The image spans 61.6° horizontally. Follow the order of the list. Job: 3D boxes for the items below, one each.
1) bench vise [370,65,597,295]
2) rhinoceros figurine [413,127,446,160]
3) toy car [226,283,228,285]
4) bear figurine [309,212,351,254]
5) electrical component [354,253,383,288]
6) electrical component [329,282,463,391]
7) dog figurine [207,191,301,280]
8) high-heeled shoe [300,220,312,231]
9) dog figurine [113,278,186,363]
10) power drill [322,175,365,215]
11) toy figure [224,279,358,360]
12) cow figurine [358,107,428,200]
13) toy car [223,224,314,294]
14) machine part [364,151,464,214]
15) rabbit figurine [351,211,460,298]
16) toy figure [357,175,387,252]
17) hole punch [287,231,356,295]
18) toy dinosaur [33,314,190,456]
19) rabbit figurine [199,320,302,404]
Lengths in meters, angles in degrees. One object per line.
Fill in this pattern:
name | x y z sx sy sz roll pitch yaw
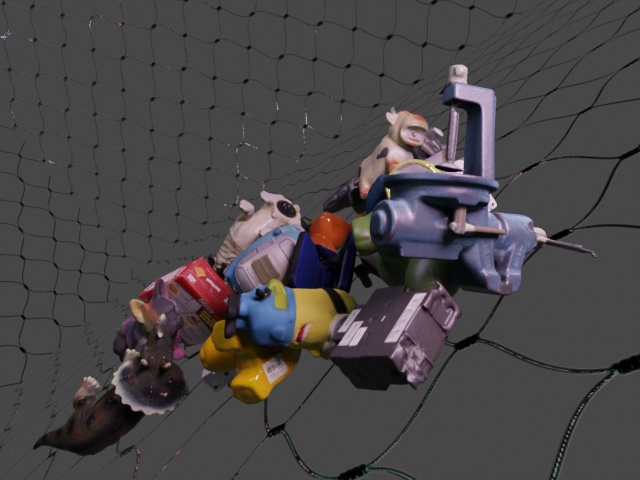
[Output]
bench vise | 0.162 -0.063 0.580 0.224 0.240 0.129 4 -2 -12
rhinoceros figurine | 0.231 -0.193 1.146 0.190 0.112 0.073 -87 21 -56
toy car | -0.164 0.060 1.244 0.201 0.073 0.056 -53 37 18
bear figurine | -0.002 0.000 1.031 0.120 0.131 0.196 19 52 21
electrical component | 0.103 0.032 0.843 0.102 0.045 0.078 -44 43 -18
electrical component | 0.077 0.107 0.602 0.115 0.058 0.134 -47 18 -31
dog figurine | -0.138 0.000 1.152 0.172 0.121 0.190 -8 -31 -43
high-heeled shoe | -0.065 0.025 1.216 0.145 0.086 0.249 -40 10 12
dog figurine | -0.356 0.173 1.106 0.192 0.219 0.108 23 41 25
power drill | 0.105 -0.110 1.262 0.232 0.086 0.207 -32 6 8
toy figure | -0.033 0.097 0.700 0.082 0.180 0.089 118 156 -55
cow figurine | 0.147 -0.174 1.073 0.195 0.085 0.127 -48 42 46
toy car | -0.080 0.042 0.871 0.162 0.109 0.103 -29 -3 -3
machine part | 0.178 -0.096 1.008 0.243 0.079 0.079 -27 16 32
rabbit figurine | 0.142 0.022 0.697 0.159 0.121 0.170 -28 33 5
toy figure | 0.103 -0.043 0.987 0.064 0.058 0.154 -110 34 -53
hole punch | 0.016 0.056 0.816 0.092 0.115 0.142 -4 50 15
toy dinosaur | -0.384 0.311 0.974 0.405 0.131 0.192 -42 13 2
rabbit figurine | -0.112 0.151 0.803 0.173 0.121 0.162 -22 14 44
